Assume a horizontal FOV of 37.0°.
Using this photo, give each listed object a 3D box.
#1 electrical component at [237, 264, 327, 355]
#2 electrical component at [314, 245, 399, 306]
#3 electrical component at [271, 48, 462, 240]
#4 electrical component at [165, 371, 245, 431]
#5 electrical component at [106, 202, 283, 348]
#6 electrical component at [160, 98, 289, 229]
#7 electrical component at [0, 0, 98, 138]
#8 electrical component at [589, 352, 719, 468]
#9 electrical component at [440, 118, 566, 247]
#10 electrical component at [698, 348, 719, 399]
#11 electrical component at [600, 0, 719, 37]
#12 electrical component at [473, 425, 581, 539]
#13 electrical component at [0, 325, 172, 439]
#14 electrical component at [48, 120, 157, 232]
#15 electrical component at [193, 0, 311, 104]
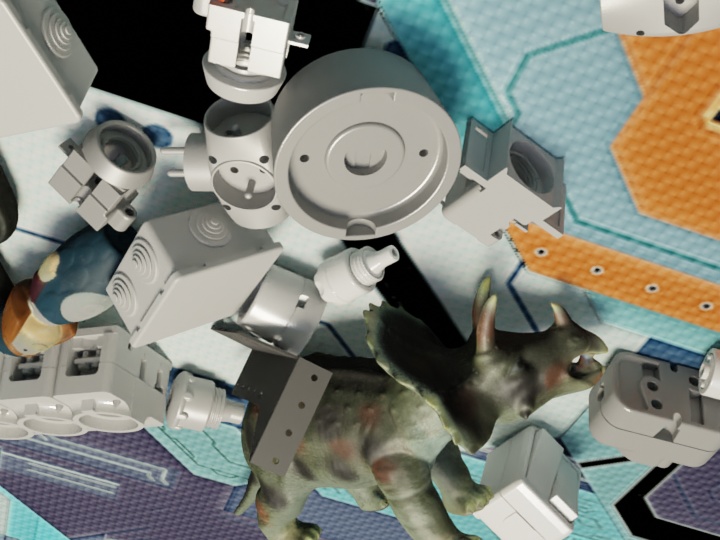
[{"bbox_3d":[-0.056,0.027,0.766,0.047,0.055,0.055,27,136,-13],"label":"electrical component"},{"bbox_3d":[0.000,0.000,0.739,0.061,0.035,0.035,-27,127,32],"label":"electrical component"},{"bbox_3d":[-0.001,-0.077,0.625,0.108,0.060,0.108,-8,134,-8],"label":"electrical component"},{"bbox_3d":[-0.126,0.112,0.884,0.062,0.048,0.048,15,139,-16],"label":"electrical component"},{"bbox_3d":[-0.113,0.000,0.719,0.048,0.100,0.099,57,137,16],"label":"electrical component"},{"bbox_3d":[-0.085,-0.067,0.673,0.079,0.044,0.077,1,138,10],"label":"electrical component"},{"bbox_3d":[-0.214,-0.127,0.629,0.100,0.048,0.099,-8,136,19],"label":"electrical component"},{"bbox_3d":[0.221,0.106,0.796,0.095,0.053,0.059,15,138,-5],"label":"electrical component"},{"bbox_3d":[0.086,-0.050,0.659,0.081,0.042,0.064,33,136,-22],"label":"electrical component"},{"bbox_3d":[0.276,0.079,0.766,0.065,0.044,0.044,15,139,3],"label":"electrical component"},{"bbox_3d":[0.154,-0.157,0.523,0.077,0.043,0.079,-3,137,16],"label":"electrical component"},{"bbox_3d":[0.139,0.172,0.862,0.061,0.096,0.061,45,119,-8],"label":"electrical component"},{"bbox_3d":[-0.240,0.095,0.855,0.150,0.061,0.089,-6,154,18],"label":"electrical component"},{"bbox_3d":[-0.162,-0.063,0.690,0.066,0.048,0.055,45,130,-5],"label":"electrical component"},{"bbox_3d":[-0.062,-0.127,0.601,0.066,0.048,0.055,13,131,-3],"label":"electrical component"}]
